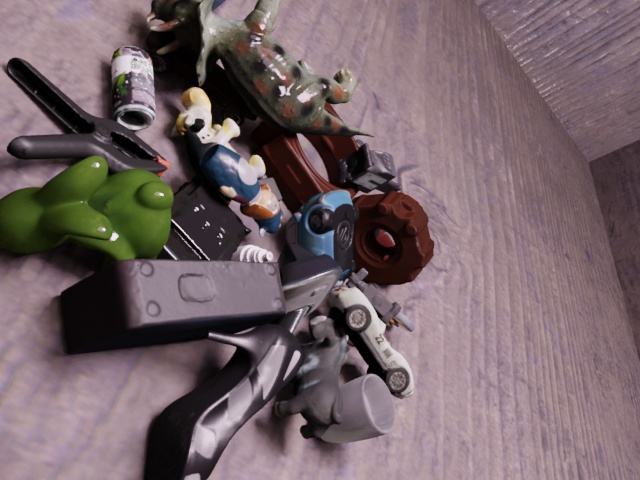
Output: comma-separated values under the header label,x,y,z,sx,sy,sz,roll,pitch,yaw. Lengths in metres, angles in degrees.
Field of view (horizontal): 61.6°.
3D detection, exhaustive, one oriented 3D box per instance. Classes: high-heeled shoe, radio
label,x,y,z,sx,sy,sz,roll,pitch,yaw
high-heeled shoe,-0.101,0.211,0.610,0.145,0.086,0.248,28,73,-38
radio,-0.155,0.072,0.613,0.229,0.131,0.073,2,69,-50

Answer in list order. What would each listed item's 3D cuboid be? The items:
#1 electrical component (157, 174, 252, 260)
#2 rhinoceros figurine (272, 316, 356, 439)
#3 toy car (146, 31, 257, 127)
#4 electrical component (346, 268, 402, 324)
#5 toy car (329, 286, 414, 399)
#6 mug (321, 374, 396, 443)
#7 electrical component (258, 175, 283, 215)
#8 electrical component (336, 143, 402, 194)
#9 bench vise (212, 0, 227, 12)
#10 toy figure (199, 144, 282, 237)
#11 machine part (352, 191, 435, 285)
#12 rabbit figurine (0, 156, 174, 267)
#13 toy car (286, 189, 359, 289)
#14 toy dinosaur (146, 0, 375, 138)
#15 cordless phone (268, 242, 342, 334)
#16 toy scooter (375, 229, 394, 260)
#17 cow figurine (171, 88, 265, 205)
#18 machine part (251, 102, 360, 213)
label,x,y,z,sx,sy,sz,roll,pitch,yaw
electrical component,-0.167,-0.008,0.712,0.114,0.058,0.134,48,39,-16
rhinoceros figurine,-0.005,0.179,0.743,0.073,0.112,0.190,43,21,-18
toy car,-0.182,-0.257,0.849,0.202,0.053,0.089,34,49,-27
electrical component,0.085,0.088,0.862,0.102,0.078,0.045,44,75,3
toy car,0.080,0.160,0.832,0.056,0.073,0.201,-36,98,-20
mug,0.044,0.238,0.772,0.080,0.107,0.109,54,27,-17
electrical component,-0.094,-0.076,0.870,0.063,0.021,0.094,-22,87,-53
electrical component,0.095,-0.117,0.937,0.119,0.075,0.048,11,60,-42
bench vise,-0.243,-0.471,0.836,0.240,0.129,0.224,39,32,-55
toy figure,-0.101,-0.065,0.745,0.154,0.058,0.064,45,64,-31
machine part,0.112,0.000,0.945,0.179,0.179,0.056,56,41,-9
rabbit figurine,-0.249,-0.017,0.562,0.170,0.159,0.121,-8,84,-36
toy car,-0.002,-0.003,0.865,0.109,0.103,0.161,-18,111,-55
toy dinosaur,-0.070,-0.243,0.820,0.404,0.131,0.192,41,66,-22
cordless phone,-0.049,0.110,0.718,0.089,0.146,0.184,26,54,-3
toy scooter,0.127,-0.012,1.055,0.183,0.075,0.135,59,37,-11
cow figurine,-0.164,-0.134,0.784,0.098,0.068,0.167,-44,103,-30
machine part,-0.011,-0.151,0.964,0.201,0.087,0.201,54,36,-11
